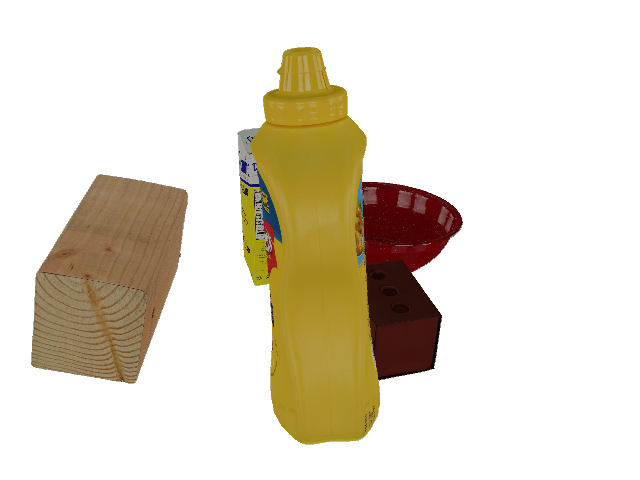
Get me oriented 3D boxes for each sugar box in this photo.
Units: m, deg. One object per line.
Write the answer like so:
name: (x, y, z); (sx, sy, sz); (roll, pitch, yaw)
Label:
sugar box: (-0.074, -0.043, 1.325); (0.048, 0.176, 0.093); (-9, 25, -10)

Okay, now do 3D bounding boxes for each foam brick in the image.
foam brick: (0.049, 0.057, 0.788); (0.053, 0.051, 0.078); (-9, 34, -18)

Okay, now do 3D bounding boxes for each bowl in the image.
bowl: (0.065, -0.007, 1.125); (0.162, 0.055, 0.162); (5, 26, -2)

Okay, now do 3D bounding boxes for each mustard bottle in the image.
mustard bottle: (-0.003, -0.001, 0.541); (0.058, 0.192, 0.096); (-4, 19, -1)

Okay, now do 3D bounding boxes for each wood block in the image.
wood block: (-0.181, 0.027, 0.942); (0.090, 0.091, 0.206); (10, 25, -2)
